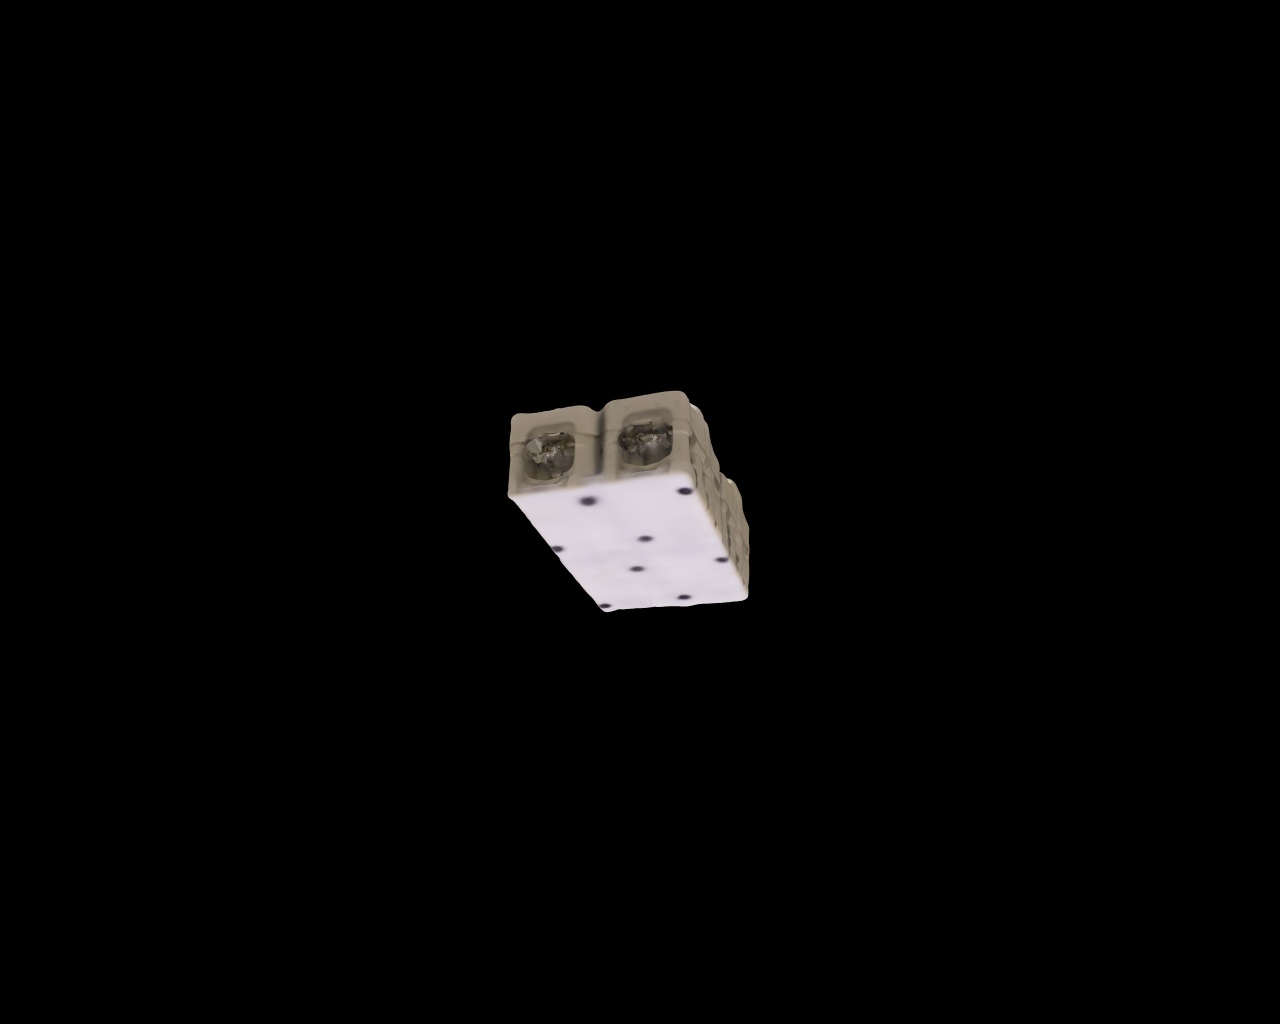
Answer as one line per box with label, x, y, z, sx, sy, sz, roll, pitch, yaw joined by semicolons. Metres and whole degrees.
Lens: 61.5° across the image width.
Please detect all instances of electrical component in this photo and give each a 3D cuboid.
electrical component;0.001;-0.003;0.650;0.105;0.060;0.186;-7;-27;14
